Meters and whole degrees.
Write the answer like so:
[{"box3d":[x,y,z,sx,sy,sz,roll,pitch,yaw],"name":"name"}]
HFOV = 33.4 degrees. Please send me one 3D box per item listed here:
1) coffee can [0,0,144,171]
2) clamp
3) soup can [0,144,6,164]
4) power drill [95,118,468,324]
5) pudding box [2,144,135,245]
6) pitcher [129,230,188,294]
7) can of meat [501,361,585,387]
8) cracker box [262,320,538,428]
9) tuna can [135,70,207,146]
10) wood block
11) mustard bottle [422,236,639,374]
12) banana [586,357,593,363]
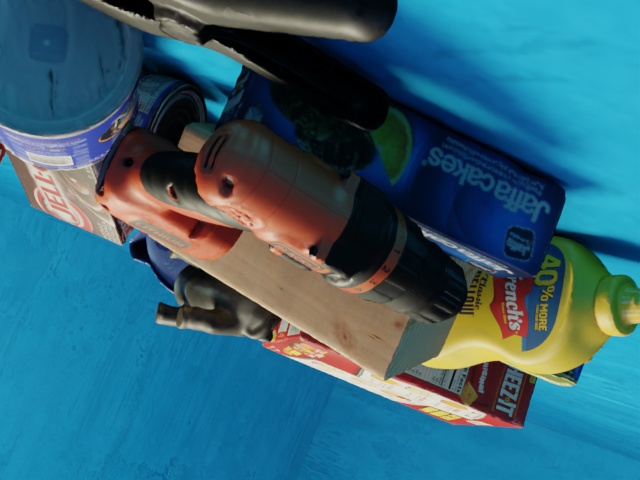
[{"box3d":[-0.158,-0.101,0.638,0.102,0.103,0.140,24,172,-8],"name":"coffee can"},{"box3d":[-0.055,-0.114,0.500,0.210,0.036,0.164,23,172,-1],"name":"clamp"},{"box3d":[-0.304,-0.114,0.962,0.068,0.102,0.068,23,172,3],"name":"soup can"},{"box3d":[-0.028,-0.012,0.601,0.184,0.057,0.188,34,164,-37],"name":"power drill"},{"box3d":[-0.183,-0.054,0.782,0.090,0.039,0.113,21,146,20],"name":"pudding box"},{"box3d":[-0.087,0.006,1.122,0.149,0.145,0.243,34,177,5],"name":"pitcher"},{"box3d":[0.173,0.062,0.859,0.102,0.084,0.057,23,171,-6],"name":"can of meat"},{"box3d":[0.069,0.102,0.974,0.213,0.072,0.164,23,167,-10],"name":"cracker box"},{"box3d":[-0.115,-0.074,0.757,0.034,0.086,0.086,18,171,19],"name":"tuna can"},{"box3d":[-0.005,0.000,0.739,0.206,0.090,0.090,29,-162,24],"name":"wood block"},{"box3d":[0.148,0.045,0.753,0.192,0.096,0.058,-2,157,44],"name":"mustard bottle"},{"box3d":[0.237,0.098,1.092,0.070,0.037,0.197,20,172,23],"name":"banana"}]
